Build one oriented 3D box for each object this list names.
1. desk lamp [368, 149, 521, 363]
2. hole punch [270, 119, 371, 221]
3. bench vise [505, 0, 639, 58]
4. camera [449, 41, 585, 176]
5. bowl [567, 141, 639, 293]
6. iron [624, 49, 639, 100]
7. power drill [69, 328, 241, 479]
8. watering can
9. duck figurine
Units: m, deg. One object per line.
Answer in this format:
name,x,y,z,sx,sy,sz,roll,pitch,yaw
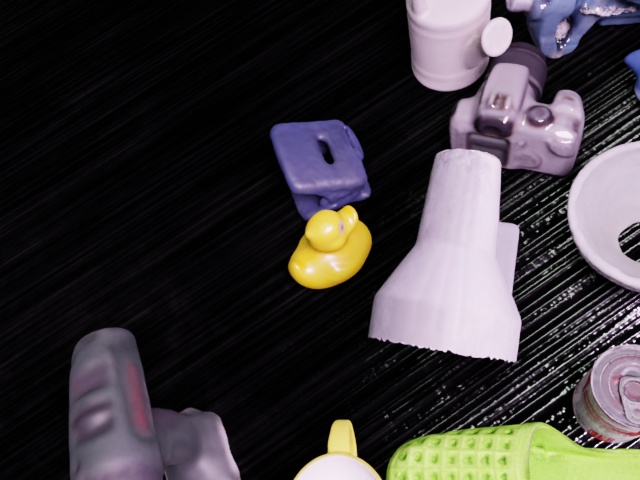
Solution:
desk lamp,0.124,0.028,0.525,0.117,0.214,0.203,7,67,17
hole punch,0.002,-0.095,0.685,0.101,0.091,0.108,-22,61,2
bench vise,0.324,-0.308,0.637,0.207,0.220,0.121,-30,61,-2
camera,0.232,-0.161,0.656,0.142,0.101,0.137,15,69,20
bowl,0.331,-0.012,0.574,0.167,0.075,0.167,-5,63,11
iron,0.443,-0.154,0.577,0.118,0.142,0.257,-31,61,-2
power drill,-0.147,0.197,0.511,0.075,0.209,0.229,-28,61,-1
watering can,0.158,-0.274,0.676,0.172,0.194,0.101,31,75,25
duck figurine,0.006,0.002,0.639,0.104,0.086,0.077,-37,62,-6
